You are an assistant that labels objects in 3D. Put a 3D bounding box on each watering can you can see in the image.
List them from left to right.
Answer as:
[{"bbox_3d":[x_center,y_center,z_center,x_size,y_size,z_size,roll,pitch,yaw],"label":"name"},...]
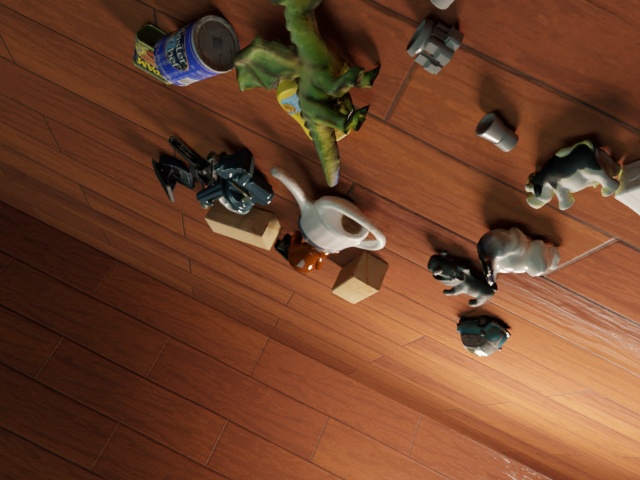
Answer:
[{"bbox_3d":[0.004,-0.066,1.310,0.346,0.106,0.221,32,156,-11],"label":"watering can"}]

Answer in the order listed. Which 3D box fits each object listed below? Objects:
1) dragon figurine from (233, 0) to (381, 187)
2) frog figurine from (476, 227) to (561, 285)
[{"bbox_3d":[-0.036,-0.265,0.904,0.243,0.125,0.400,26,140,6],"label":"dragon figurine"},{"bbox_3d":[0.426,0.025,1.107,0.159,0.126,0.134,-19,132,8],"label":"frog figurine"}]
